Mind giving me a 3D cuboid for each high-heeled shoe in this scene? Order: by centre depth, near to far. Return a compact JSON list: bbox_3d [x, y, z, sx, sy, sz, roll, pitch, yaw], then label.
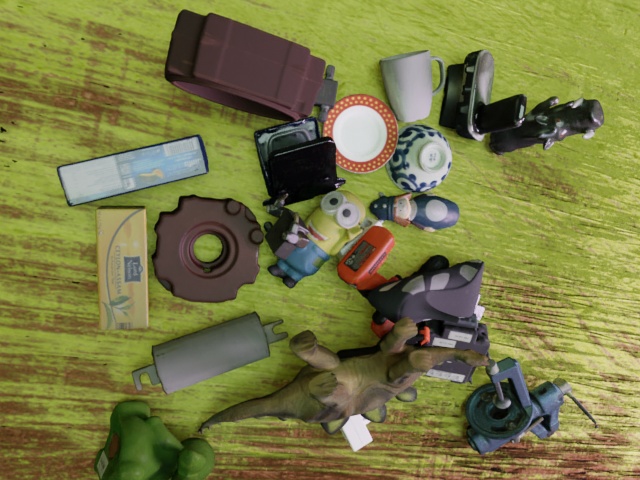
[{"bbox_3d":[0.183,0.076,0.886,0.145,0.249,0.086,14,112,23],"label":"high-heeled shoe"}]

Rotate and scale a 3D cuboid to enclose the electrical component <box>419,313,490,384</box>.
[{"bbox_3d":[0.226,0.181,0.930,0.115,0.058,0.134,11,124,-1],"label":"electrical component"}]

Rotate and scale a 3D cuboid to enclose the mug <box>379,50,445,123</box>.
[{"bbox_3d":[0.156,-0.255,0.891,0.109,0.081,0.107,-18,113,-19],"label":"mug"}]

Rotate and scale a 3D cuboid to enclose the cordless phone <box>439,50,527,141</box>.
[{"bbox_3d":[0.277,-0.240,0.871,0.089,0.184,0.146,7,94,-13],"label":"cordless phone"}]

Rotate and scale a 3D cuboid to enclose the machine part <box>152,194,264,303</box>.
[{"bbox_3d":[-0.173,0.014,0.828,0.179,0.056,0.179,-2,98,-16],"label":"machine part"}]

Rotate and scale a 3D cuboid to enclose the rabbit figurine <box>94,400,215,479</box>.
[{"bbox_3d":[-0.228,0.323,0.811,0.170,0.159,0.121,21,80,-33],"label":"rabbit figurine"}]

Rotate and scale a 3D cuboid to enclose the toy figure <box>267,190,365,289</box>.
[{"bbox_3d":[-0.005,-0.005,0.863,0.082,0.089,0.180,40,97,-13],"label":"toy figure"}]

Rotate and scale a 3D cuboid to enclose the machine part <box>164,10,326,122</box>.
[{"bbox_3d":[-0.108,-0.230,0.742,0.201,0.201,0.087,14,94,-18],"label":"machine part"}]

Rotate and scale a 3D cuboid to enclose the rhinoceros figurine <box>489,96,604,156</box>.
[{"bbox_3d":[0.379,-0.195,0.909,0.112,0.190,0.073,-30,105,-40],"label":"rhinoceros figurine"}]

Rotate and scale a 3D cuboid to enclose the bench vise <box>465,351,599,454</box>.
[{"bbox_3d":[0.357,0.288,0.980,0.224,0.129,0.240,-24,122,6],"label":"bench vise"}]

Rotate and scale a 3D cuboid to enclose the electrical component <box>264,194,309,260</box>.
[{"bbox_3d":[-0.055,-0.019,0.816,0.078,0.102,0.045,-43,131,16],"label":"electrical component"}]

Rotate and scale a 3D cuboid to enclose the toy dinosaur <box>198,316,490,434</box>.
[{"bbox_3d":[0.020,0.228,0.822,0.472,0.105,0.198,-10,138,4],"label":"toy dinosaur"}]

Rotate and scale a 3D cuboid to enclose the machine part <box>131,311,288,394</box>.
[{"bbox_3d":[-0.168,0.173,0.836,0.243,0.079,0.079,-17,101,-13],"label":"machine part"}]

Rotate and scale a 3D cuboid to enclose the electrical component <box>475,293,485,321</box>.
[{"bbox_3d":[0.256,0.123,0.978,0.119,0.048,0.074,25,89,-16],"label":"electrical component"}]

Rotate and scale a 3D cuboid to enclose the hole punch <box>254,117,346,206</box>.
[{"bbox_3d":[-0.038,-0.124,0.846,0.142,0.092,0.115,-19,138,-15],"label":"hole punch"}]

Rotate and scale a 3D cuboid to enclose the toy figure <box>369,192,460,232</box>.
[{"bbox_3d":[0.162,-0.052,0.925,0.154,0.057,0.064,4,57,-16],"label":"toy figure"}]

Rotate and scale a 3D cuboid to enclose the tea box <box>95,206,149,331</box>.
[{"bbox_3d":[-0.284,0.036,0.775,0.068,0.098,0.169,-1,95,-17],"label":"tea box"}]

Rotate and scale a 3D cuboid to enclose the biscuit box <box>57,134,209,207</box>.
[{"bbox_3d":[-0.266,-0.102,0.782,0.203,0.063,0.059,-16,100,-15],"label":"biscuit box"}]

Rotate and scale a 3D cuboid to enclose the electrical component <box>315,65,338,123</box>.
[{"bbox_3d":[-0.005,-0.237,0.860,0.063,0.021,0.094,8,88,-3],"label":"electrical component"}]
